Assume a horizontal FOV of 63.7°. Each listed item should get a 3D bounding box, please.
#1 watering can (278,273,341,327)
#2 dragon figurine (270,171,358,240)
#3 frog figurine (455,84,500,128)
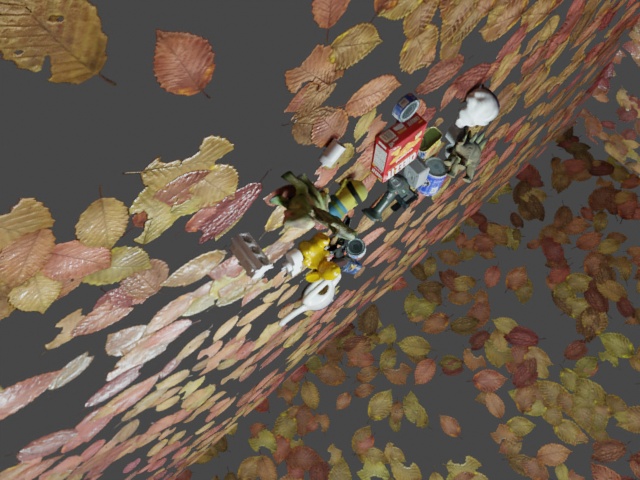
[{"bbox_3d":[-0.038,0.269,2.287,0.349,0.105,0.221,-41,162,-7],"label":"watering can"},{"bbox_3d":[0.004,-0.072,1.430,0.120,0.246,0.411,-55,156,19],"label":"dragon figurine"},{"bbox_3d":[0.567,-0.474,1.880,0.159,0.125,0.135,-34,128,2],"label":"frog figurine"}]
